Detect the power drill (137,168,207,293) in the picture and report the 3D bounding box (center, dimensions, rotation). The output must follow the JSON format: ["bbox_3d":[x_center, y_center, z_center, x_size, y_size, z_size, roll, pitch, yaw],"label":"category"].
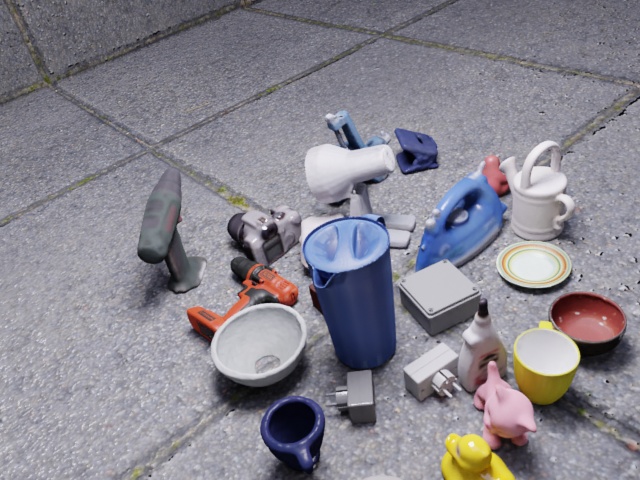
[{"bbox_3d":[-0.304,-0.008,1.184,0.075,0.209,0.229,-7,38,8],"label":"power drill"}]

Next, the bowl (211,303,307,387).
[{"bbox_3d":[-0.097,0.191,0.979,0.167,0.075,0.167,-8,37,6],"label":"bowl"}]

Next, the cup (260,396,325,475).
[{"bbox_3d":[-0.027,0.294,0.810,0.092,0.095,0.117,-20,38,-10],"label":"cup"}]

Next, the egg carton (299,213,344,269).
[{"bbox_3d":[0.011,0.004,1.193,0.107,0.069,0.150,-10,37,3],"label":"egg carton"}]

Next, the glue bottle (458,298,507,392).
[{"bbox_3d":[0.241,0.151,0.851,0.078,0.173,0.037,-25,39,-15],"label":"glue bottle"}]

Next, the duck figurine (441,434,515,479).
[{"bbox_3d":[0.207,0.294,0.750,0.104,0.086,0.078,24,50,38],"label":"duck figurine"}]

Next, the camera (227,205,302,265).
[{"bbox_3d":[-0.130,-0.028,1.250,0.136,0.101,0.143,26,51,39],"label":"camera"}]

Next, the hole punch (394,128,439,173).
[{"bbox_3d":[0.238,-0.231,1.413,0.101,0.091,0.108,-12,37,1],"label":"hole punch"}]

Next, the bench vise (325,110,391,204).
[{"bbox_3d":[0.074,-0.220,1.340,0.121,0.220,0.208,13,44,30],"label":"bench vise"}]

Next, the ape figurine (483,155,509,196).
[{"bbox_3d":[0.380,-0.145,1.261,0.077,0.092,0.076,20,48,36],"label":"ape figurine"}]

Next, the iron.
[{"bbox_3d":[0.261,-0.041,1.121,0.118,0.142,0.259,23,50,38],"label":"iron"}]

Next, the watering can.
[{"bbox_3d":[0.419,-0.104,1.112,0.172,0.194,0.101,20,48,36],"label":"watering can"}]

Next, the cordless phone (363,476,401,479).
[{"bbox_3d":[0.098,0.317,0.669,0.094,0.185,0.147,-27,40,-18],"label":"cordless phone"}]

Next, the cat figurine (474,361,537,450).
[{"bbox_3d":[0.255,0.228,0.794,0.067,0.118,0.127,-9,37,5],"label":"cat figurine"}]

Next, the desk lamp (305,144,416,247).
[{"bbox_3d":[0.085,-0.101,1.188,0.202,0.214,0.118,4,40,20],"label":"desk lamp"}]
